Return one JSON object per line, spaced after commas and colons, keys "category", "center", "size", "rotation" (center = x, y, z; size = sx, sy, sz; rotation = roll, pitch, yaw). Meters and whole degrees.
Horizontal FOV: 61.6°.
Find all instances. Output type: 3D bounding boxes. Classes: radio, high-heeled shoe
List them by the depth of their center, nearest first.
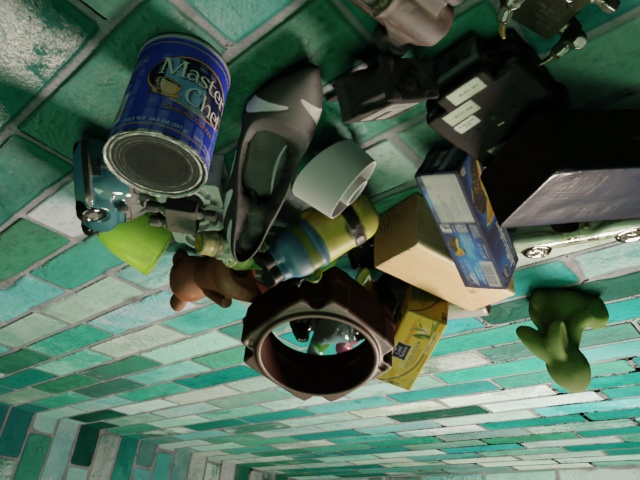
{"category": "radio", "center": [0.305, -0.076, 0.589], "size": [0.230, 0.073, 0.131], "rotation": [-4, 156, -16]}
{"category": "high-heeled shoe", "center": [-0.061, -0.079, 0.629], "size": [0.086, 0.145, 0.248], "rotation": [14, 149, -15]}

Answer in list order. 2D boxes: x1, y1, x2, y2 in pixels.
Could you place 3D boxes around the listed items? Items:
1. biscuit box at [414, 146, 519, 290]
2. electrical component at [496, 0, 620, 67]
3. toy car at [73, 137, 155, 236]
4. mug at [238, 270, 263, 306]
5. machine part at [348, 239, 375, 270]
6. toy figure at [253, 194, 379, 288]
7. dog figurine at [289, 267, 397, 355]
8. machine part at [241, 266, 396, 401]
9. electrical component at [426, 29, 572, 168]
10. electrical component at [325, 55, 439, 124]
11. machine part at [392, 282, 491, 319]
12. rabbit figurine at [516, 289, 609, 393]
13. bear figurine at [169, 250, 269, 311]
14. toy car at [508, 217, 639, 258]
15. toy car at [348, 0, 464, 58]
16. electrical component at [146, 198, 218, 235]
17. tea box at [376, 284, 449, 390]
{"category": "biscuit box", "center": [0.193, -0.024, 0.690], "size": [0.059, 0.063, 0.202], "rotation": [0, 133, 42]}
{"category": "electrical component", "center": [0.205, -0.206, 0.480], "size": [0.102, 0.045, 0.078], "rotation": [24, 145, -26]}
{"category": "toy car", "center": [-0.277, -0.066, 0.730], "size": [0.103, 0.109, 0.161], "rotation": [-4, 161, -18]}
{"category": "mug", "center": [-0.108, 0.086, 0.966], "size": [0.107, 0.081, 0.109], "rotation": [12, 154, 7]}
{"category": "machine part", "center": [0.075, 0.018, 0.861], "size": [0.084, 0.039, 0.138], "rotation": [-1, 157, 20]}
{"category": "toy figure", "center": [0.000, 0.001, 0.734], "size": [0.089, 0.180, 0.082], "rotation": [32, 147, 47]}
{"category": "dog figurine", "center": [0.046, 0.110, 0.947], "size": [0.108, 0.192, 0.219], "rotation": [5, 129, -36]}
{"category": "machine part", "center": [-0.003, 0.149, 0.817], "size": [0.201, 0.087, 0.201], "rotation": [-38, 116, 26]}
{"category": "electrical component", "center": [0.179, -0.149, 0.564], "size": [0.134, 0.058, 0.115], "rotation": [29, 139, -33]}
{"category": "electrical component", "center": [0.053, -0.149, 0.557], "size": [0.075, 0.047, 0.119], "rotation": [-13, 180, -39]}
{"category": "machine part", "center": [0.208, 0.104, 0.948], "size": [0.243, 0.079, 0.079], "rotation": [-11, 144, 24]}
{"category": "rabbit figurine", "center": [0.428, 0.173, 0.935], "size": [0.159, 0.170, 0.121], "rotation": [27, 142, -32]}
{"category": "bear figurine", "center": [-0.167, 0.063, 0.903], "size": [0.132, 0.120, 0.196], "rotation": [11, 160, -37]}
{"category": "toy car", "center": [0.343, -0.027, 0.718], "size": [0.202, 0.073, 0.056], "rotation": [-13, 144, 28]}
{"category": "toy car", "center": [0.036, -0.231, 0.462], "size": [0.202, 0.053, 0.089], "rotation": [24, 147, -30]}
{"category": "electrical component", "center": [-0.185, -0.030, 0.723], "size": [0.094, 0.021, 0.063], "rotation": [7, 149, -5]}
{"category": "tea box", "center": [0.152, 0.155, 0.890], "size": [0.068, 0.098, 0.169], "rotation": [19, 125, 4]}
